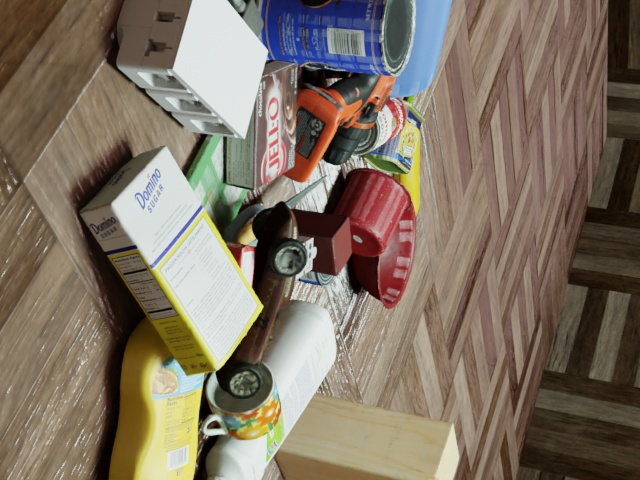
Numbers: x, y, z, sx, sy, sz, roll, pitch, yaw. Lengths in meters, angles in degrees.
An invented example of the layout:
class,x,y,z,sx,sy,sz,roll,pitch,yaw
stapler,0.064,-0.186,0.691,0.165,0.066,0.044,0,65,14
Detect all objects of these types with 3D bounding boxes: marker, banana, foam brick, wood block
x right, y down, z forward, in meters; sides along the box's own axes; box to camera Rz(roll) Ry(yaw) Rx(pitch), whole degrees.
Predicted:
class,x,y,z,sx,sy,sz,roll,pitch,yaw
marker,-0.011,-0.223,1.199,0.020,0.020,0.121,-53,146,-50
banana,0.133,-0.114,1.588,0.069,0.037,0.198,-40,135,-57
foam brick,-0.008,0.001,1.219,0.051,0.078,0.053,-51,144,-49
wood block,0.056,0.262,1.312,0.091,0.206,0.090,74,33,-48

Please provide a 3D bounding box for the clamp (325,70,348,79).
class,x,y,z,sx,sy,sz,roll,pitch,yaw
clamp,0.015,-0.258,1.211,0.120,0.039,0.171,-61,151,-60

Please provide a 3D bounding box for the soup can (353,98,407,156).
class,x,y,z,sx,sy,sz,roll,pitch,yaw
soup can,0.062,-0.149,1.350,0.102,0.069,0.068,-35,131,-61

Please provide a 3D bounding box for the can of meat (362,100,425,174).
class,x,y,z,sx,sy,sz,roll,pitch,yaw
can of meat,0.100,-0.141,1.466,0.102,0.057,0.084,25,77,-67

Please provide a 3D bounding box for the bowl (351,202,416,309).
class,x,y,z,sx,sy,sz,roll,pitch,yaw
bowl,0.085,0.013,1.491,0.162,0.055,0.162,9,90,-69

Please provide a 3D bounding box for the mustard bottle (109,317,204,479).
class,x,y,z,sx,sy,sz,roll,pitch,yaw
mustard bottle,-0.141,0.131,0.957,0.096,0.058,0.192,-4,102,-61

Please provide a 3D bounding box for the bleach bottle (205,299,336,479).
class,x,y,z,sx,sy,sz,roll,pitch,yaw
bleach bottle,-0.062,0.184,1.181,0.250,0.068,0.102,-56,147,-43

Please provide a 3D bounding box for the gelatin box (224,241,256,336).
class,x,y,z,sx,sy,sz,roll,pitch,yaw
gelatin box,-0.102,0.044,1.001,0.030,0.073,0.089,-12,110,-67

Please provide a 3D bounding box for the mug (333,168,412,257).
class,x,y,z,sx,sy,sz,roll,pitch,yaw
mug,0.056,-0.028,1.377,0.081,0.093,0.117,-63,-171,-27

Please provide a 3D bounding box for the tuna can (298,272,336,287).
class,x,y,z,sx,sy,sz,roll,pitch,yaw
tuna can,-0.001,0.013,1.302,0.086,0.034,0.086,9,90,-69

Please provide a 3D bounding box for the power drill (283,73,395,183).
class,x,y,z,sx,sy,sz,roll,pitch,yaw
power drill,0.016,-0.134,1.203,0.187,0.057,0.185,-44,164,-52

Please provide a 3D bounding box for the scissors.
class,x,y,z,sx,sy,sz,roll,pitch,yaw
scissors,-0.052,-0.013,1.138,0.201,0.016,0.096,-26,144,-62

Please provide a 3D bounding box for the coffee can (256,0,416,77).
class,x,y,z,sx,sy,sz,roll,pitch,yaw
coffee can,0.017,-0.226,1.101,0.102,0.140,0.103,9,90,-68

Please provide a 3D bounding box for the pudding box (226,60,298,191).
class,x,y,z,sx,sy,sz,roll,pitch,yaw
pudding box,-0.057,-0.115,1.054,0.089,0.039,0.113,-39,134,-59

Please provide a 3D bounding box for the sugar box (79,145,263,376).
class,x,y,z,sx,sy,sz,roll,pitch,yaw
sugar box,-0.122,0.019,0.901,0.176,0.048,0.093,59,38,-21

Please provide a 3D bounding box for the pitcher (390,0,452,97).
class,x,y,z,sx,sy,sz,roll,pitch,yaw
pitcher,0.093,-0.297,1.270,0.243,0.145,0.149,93,16,-51
